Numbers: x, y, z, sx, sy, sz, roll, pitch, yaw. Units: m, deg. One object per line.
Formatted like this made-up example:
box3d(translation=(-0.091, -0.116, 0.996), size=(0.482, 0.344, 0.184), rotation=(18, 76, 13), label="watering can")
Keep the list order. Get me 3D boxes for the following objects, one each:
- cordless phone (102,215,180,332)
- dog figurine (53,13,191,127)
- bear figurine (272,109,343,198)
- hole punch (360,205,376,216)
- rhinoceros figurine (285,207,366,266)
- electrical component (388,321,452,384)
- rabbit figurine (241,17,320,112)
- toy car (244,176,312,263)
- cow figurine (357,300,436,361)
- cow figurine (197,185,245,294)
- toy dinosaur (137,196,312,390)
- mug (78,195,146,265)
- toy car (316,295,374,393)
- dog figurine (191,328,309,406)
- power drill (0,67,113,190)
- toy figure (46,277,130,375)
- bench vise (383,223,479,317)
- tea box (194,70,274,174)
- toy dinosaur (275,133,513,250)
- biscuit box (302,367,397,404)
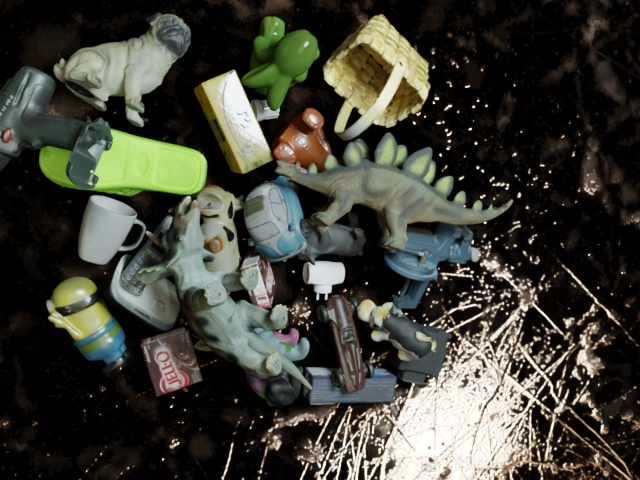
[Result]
box3d(translation=(-0.287, 0.058, 0.974), size=(0.146, 0.089, 0.184), rotation=(44, 76, -34), label="cordless phone")
box3d(translation=(-0.326, -0.313, 0.901), size=(0.172, 0.121, 0.190), rotation=(26, 76, -26), label="dog figurine")
box3d(translation=(0.002, -0.143, 1.029), size=(0.195, 0.132, 0.120), rotation=(42, 85, -16), label="bear figurine")
box3d(translation=(0.145, -0.082, 1.103), size=(0.142, 0.116, 0.092), rotation=(34, 95, -22), label="hole punch")
box3d(translation=(-0.002, -0.003, 1.070), size=(0.190, 0.073, 0.112), rotation=(0, 133, -17), label="rhinoceros figurine")
box3d(translation=(0.224, 0.256, 1.219), size=(0.115, 0.058, 0.134), rotation=(15, 93, -20), label="electrical component")
box3d(translation=(-0.071, -0.318, 0.944), size=(0.121, 0.170, 0.159), rotation=(38, 84, -22), label="rabbit figurine")
box3d(translation=(-0.089, -0.046, 0.984), size=(0.103, 0.109, 0.161), rotation=(21, 55, -60), label="toy car")
box3d(translation=(0.156, 0.182, 1.108), size=(0.167, 0.098, 0.068), rotation=(37, 66, -13), label="cow figurine")
box3d(translation=(-0.185, -0.008, 0.993), size=(0.086, 0.127, 0.194), rotation=(4, 118, 15), label="cow figurine")
box3d(translation=(-0.170, 0.129, 0.927), size=(0.131, 0.192, 0.404), rotation=(-49, 127, -38), label="toy dinosaur")
box3d(translation=(-0.370, -0.011, 0.943), size=(0.109, 0.081, 0.107), rotation=(20, 103, -41), label="mug")
box3d(translation=(0.055, 0.213, 1.120), size=(0.089, 0.053, 0.202), rotation=(-8, 78, -27), label="toy car")
box3d(translation=(-0.144, 0.226, 1.052), size=(0.219, 0.108, 0.191), rotation=(10, 99, -17), label="dog figurine")
box3d(translation=(-0.447, -0.147, 0.850), size=(0.207, 0.086, 0.232), rotation=(20, 84, 17), label="power drill")
box3d(translation=(-0.404, 0.148, 0.952), size=(0.089, 0.082, 0.180), rotation=(-38, 106, -18), label="toy figure")
box3d(translation=(0.222, 0.061, 1.157), size=(0.223, 0.129, 0.240), rotation=(3, 119, -30), label="bench vise")
box3d(translation=(-0.157, -0.209, 0.972), size=(0.068, 0.098, 0.169), rotation=(-27, 106, -15), label="tea box")
box3d(translation=(0.142, -0.081, 0.987), size=(0.471, 0.105, 0.198), rotation=(17, 92, -19), label="toy dinosaur")
box3d(translation=(0.065, 0.315, 1.168), size=(0.203, 0.059, 0.062), rotation=(6, 96, -21), label="biscuit box")
